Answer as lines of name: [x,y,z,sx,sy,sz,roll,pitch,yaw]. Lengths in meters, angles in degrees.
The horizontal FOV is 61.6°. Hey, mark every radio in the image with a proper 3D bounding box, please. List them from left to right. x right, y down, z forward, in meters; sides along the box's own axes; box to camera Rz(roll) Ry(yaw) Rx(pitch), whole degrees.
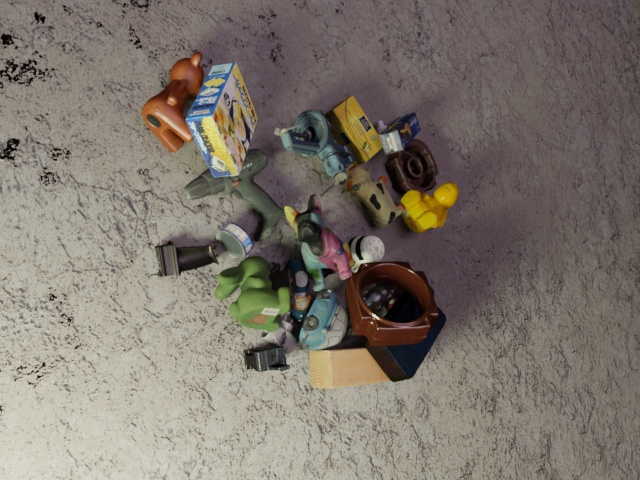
radio: [0.222,0.236,1.375,0.131,0.073,0.229,50,50,-8]

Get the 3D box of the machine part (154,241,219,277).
machine part: [-0.292,0.038,1.181,0.139,0.039,0.084,-5,79,-34]

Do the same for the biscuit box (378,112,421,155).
biscuit box: [0.232,-0.308,1.543,0.203,0.059,0.062,-50,122,-54]

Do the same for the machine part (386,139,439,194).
machine part: [0.276,-0.214,1.612,0.179,0.056,0.179,8,75,-34]

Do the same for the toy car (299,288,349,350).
toy car: [0.016,0.203,1.305,0.103,0.109,0.162,24,56,7]

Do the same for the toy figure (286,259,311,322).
toy figure: [-0.055,0.125,1.319,0.064,0.058,0.154,-5,84,4]

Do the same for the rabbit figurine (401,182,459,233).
rabbit figurine: [0.332,-0.093,1.558,0.173,0.162,0.122,-39,62,-6]

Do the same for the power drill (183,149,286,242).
power drill: [-0.183,-0.097,1.265,0.207,0.086,0.232,49,55,-8]

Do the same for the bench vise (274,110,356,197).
bench vise: [-0.020,-0.238,1.360,0.240,0.129,0.223,-1,73,-52]

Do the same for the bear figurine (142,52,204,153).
bear figurine: [-0.303,-0.311,1.196,0.131,0.120,0.196,45,54,-23]

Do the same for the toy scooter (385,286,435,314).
toy scooter: [0.239,0.167,1.500,0.184,0.075,0.135,32,64,-23]

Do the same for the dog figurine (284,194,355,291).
dog figurine: [-0.003,-0.004,1.300,0.191,0.108,0.219,-69,137,-71]

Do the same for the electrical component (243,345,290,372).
electrical component: [-0.115,0.267,1.209,0.075,0.119,0.047,-6,85,-33]

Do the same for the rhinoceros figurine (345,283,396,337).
rhinoceros figurine: [0.126,0.180,1.400,0.073,0.112,0.190,37,67,26]

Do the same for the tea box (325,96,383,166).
tea box: [0.091,-0.300,1.493,0.098,0.068,0.169,-45,106,-32]

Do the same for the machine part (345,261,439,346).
machine part: [0.172,0.149,1.302,0.201,0.087,0.201,-2,50,-12]

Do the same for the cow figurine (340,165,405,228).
cow figurine: [0.138,-0.121,1.484,0.127,0.085,0.194,-45,107,-39]

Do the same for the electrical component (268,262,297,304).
electrical component: [-0.099,0.103,1.286,0.045,0.078,0.102,7,79,-54]

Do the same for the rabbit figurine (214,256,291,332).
rabbit figurine: [-0.158,0.112,1.222,0.159,0.121,0.170,2,47,-19]
